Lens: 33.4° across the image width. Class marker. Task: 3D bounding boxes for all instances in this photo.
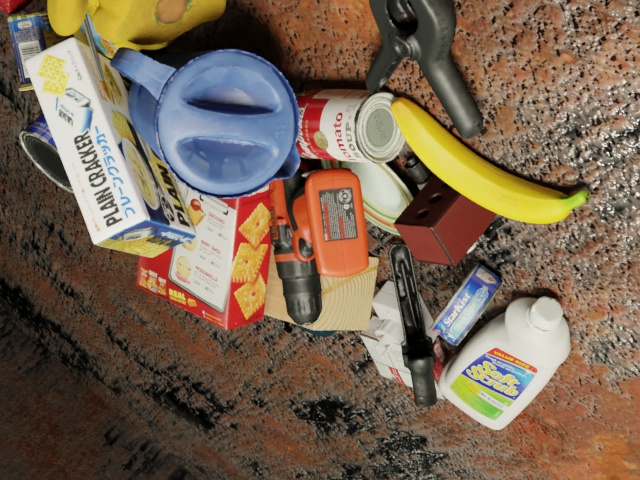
[{"bbox_3d":[0.118,-0.035,1.047,0.020,0.121,0.020,-28,28,16],"label":"marker"}]

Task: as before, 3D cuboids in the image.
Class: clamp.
[{"bbox_3d":[0.107,0.114,1.190,0.036,0.164,0.210,-10,-34,4],"label":"clamp"},{"bbox_3d":[0.085,-0.156,0.861,0.120,0.039,0.171,29,-26,22],"label":"clamp"}]

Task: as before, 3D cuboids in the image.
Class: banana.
[{"bbox_3d":[0.145,-0.063,0.944,0.198,0.070,0.037,29,45,22],"label":"banana"}]

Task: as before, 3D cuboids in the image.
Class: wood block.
[{"bbox_3d":[-0.038,0.045,1.294,0.090,0.090,0.206,5,5,-43],"label":"wood block"}]

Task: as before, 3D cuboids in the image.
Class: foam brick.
[{"bbox_3d":[0.119,-0.021,0.999,0.053,0.051,0.078,6,48,51],"label":"foam brick"}]

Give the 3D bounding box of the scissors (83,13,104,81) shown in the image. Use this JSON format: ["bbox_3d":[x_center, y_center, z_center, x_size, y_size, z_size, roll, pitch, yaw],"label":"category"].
[{"bbox_3d":[-0.250,-0.270,1.088,0.016,0.202,0.096,-14,32,-2],"label":"scissors"}]

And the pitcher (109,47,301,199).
[{"bbox_3d":[-0.126,-0.131,1.045,0.144,0.149,0.243,-17,17,-16],"label":"pitcher"}]

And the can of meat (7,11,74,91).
[{"bbox_3d":[-0.309,-0.221,1.229,0.058,0.084,0.102,-3,13,24],"label":"can of meat"}]

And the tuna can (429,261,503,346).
[{"bbox_3d":[0.150,0.066,1.093,0.034,0.086,0.086,36,5,7],"label":"tuna can"}]

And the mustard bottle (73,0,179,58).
[{"bbox_3d":[-0.222,-0.241,1.146,0.058,0.096,0.192,-49,25,-24],"label":"mustard bottle"}]

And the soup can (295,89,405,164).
[{"bbox_3d":[0.024,-0.107,1.002,0.068,0.068,0.102,0,7,-41],"label":"soup can"}]

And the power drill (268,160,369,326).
[{"bbox_3d":[-0.007,0.001,1.106,0.057,0.184,0.188,-9,1,-18],"label":"power drill"}]

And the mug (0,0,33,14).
[{"bbox_3d":[-0.360,-0.306,1.186,0.081,0.093,0.117,35,15,0],"label":"mug"}]

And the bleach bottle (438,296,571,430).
[{"bbox_3d":[0.202,0.121,1.145,0.102,0.068,0.251,37,-26,13],"label":"bleach bottle"}]

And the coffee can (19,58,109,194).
[{"bbox_3d":[-0.282,-0.140,1.309,0.140,0.102,0.103,-50,25,-23],"label":"coffee can"}]

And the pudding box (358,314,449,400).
[{"bbox_3d":[0.112,0.148,1.352,0.114,0.090,0.039,15,54,40],"label":"pudding box"}]

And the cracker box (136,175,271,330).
[{"bbox_3d":[-0.132,-0.024,1.247,0.164,0.214,0.071,21,22,38],"label":"cracker box"}]
